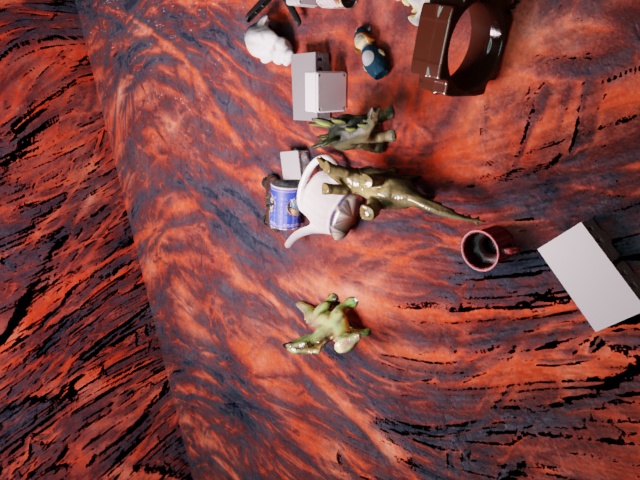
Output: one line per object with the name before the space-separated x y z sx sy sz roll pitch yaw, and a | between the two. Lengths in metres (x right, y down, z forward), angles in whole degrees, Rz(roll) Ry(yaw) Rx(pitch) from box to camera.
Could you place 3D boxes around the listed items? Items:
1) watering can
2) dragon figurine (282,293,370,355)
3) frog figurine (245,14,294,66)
watering can | 0.005 -0.076 1.517 0.227 0.104 0.341 39 123 34
dragon figurine | -0.011 0.261 1.539 0.409 0.245 0.121 0 107 47
frog figurine | -0.152 -0.579 1.552 0.161 0.124 0.135 62 158 10
